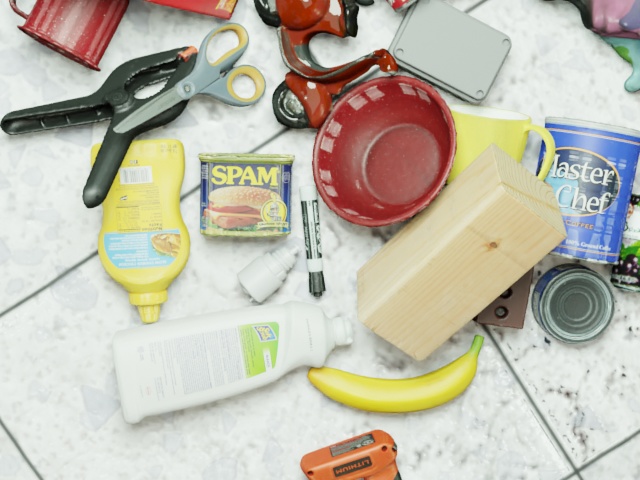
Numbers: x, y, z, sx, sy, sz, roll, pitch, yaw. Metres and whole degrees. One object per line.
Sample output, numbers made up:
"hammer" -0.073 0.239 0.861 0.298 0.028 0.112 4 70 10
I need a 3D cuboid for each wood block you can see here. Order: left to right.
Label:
"wood block" 0.137 0.016 1.076 0.090 0.090 0.206 35 119 -21

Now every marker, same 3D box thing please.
"marker" -0.008 0.001 1.149 0.020 0.020 0.121 -6 96 -3

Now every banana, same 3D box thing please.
"banana" 0.088 0.155 1.165 0.197 0.037 0.069 -11 78 -3

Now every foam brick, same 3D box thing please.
"foam brick" 0.194 0.053 1.149 0.053 0.051 0.078 8 96 -4

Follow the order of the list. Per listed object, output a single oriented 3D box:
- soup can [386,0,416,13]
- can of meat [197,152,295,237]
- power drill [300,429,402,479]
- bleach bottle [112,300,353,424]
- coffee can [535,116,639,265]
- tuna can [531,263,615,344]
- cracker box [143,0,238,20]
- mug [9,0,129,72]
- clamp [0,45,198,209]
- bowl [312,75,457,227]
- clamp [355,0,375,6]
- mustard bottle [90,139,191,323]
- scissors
"soup can" 0.070 -0.289 1.069 0.068 0.068 0.102 -42 104 2
"can of meat" -0.078 -0.048 1.122 0.102 0.057 0.084 1 99 -3
"power drill" 0.042 0.315 1.168 0.184 0.057 0.187 -20 100 -5
"bleach bottle" -0.088 0.124 1.137 0.250 0.068 0.102 -9 98 -5
"coffee can" 0.274 -0.052 1.117 0.102 0.103 0.140 9 96 -4
"tuna can" 0.277 0.070 1.165 0.086 0.034 0.086 0 96 -3
"cracker box" -0.143 -0.310 1.003 0.072 0.213 0.164 39 113 31
"mug" -0.256 -0.233 1.078 0.117 0.093 0.081 27 89 0
"clamp" -0.198 -0.124 1.078 0.209 0.036 0.165 -33 56 -16
"bowl" 0.074 -0.086 1.105 0.162 0.055 0.162 -7 74 27
"clamp" 0.006 -0.319 1.107 0.171 0.039 0.120 15 91 -5
"mustard bottle" -0.185 -0.009 1.119 0.096 0.058 0.191 -3 96 -1
"scissors" -0.120 -0.141 1.077 0.096 0.016 0.201 49 54 -23
